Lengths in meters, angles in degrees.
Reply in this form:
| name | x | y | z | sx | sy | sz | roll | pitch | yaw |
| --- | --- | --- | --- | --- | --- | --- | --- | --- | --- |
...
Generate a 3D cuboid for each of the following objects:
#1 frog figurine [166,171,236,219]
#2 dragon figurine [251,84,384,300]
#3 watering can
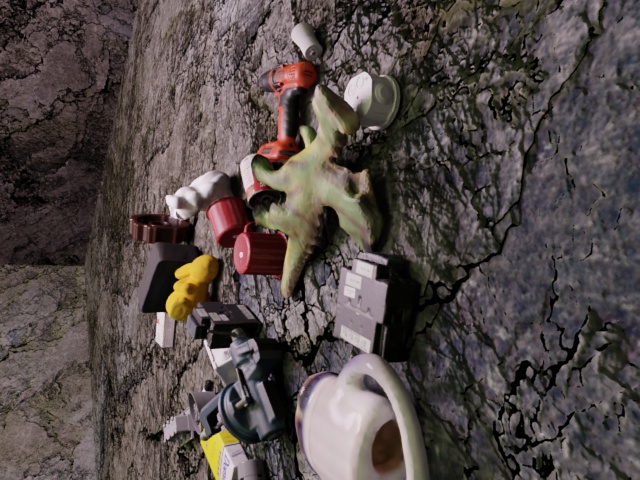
| name | x | y | z | sx | sy | sz | roll | pitch | yaw |
| --- | --- | --- | --- | --- | --- | --- | --- | --- | --- |
| frog figurine | -0.288 | -0.109 | 1.228 | 0.138 | 0.159 | 0.122 | 9 | 93 | 59 |
| dragon figurine | 0.002 | -0.041 | 0.807 | 0.245 | 0.123 | 0.403 | 30 | 130 | 49 |
| watering can | 0.059 | 0.310 | 0.659 | 0.224 | 0.104 | 0.347 | 3 | 98 | 60 |
